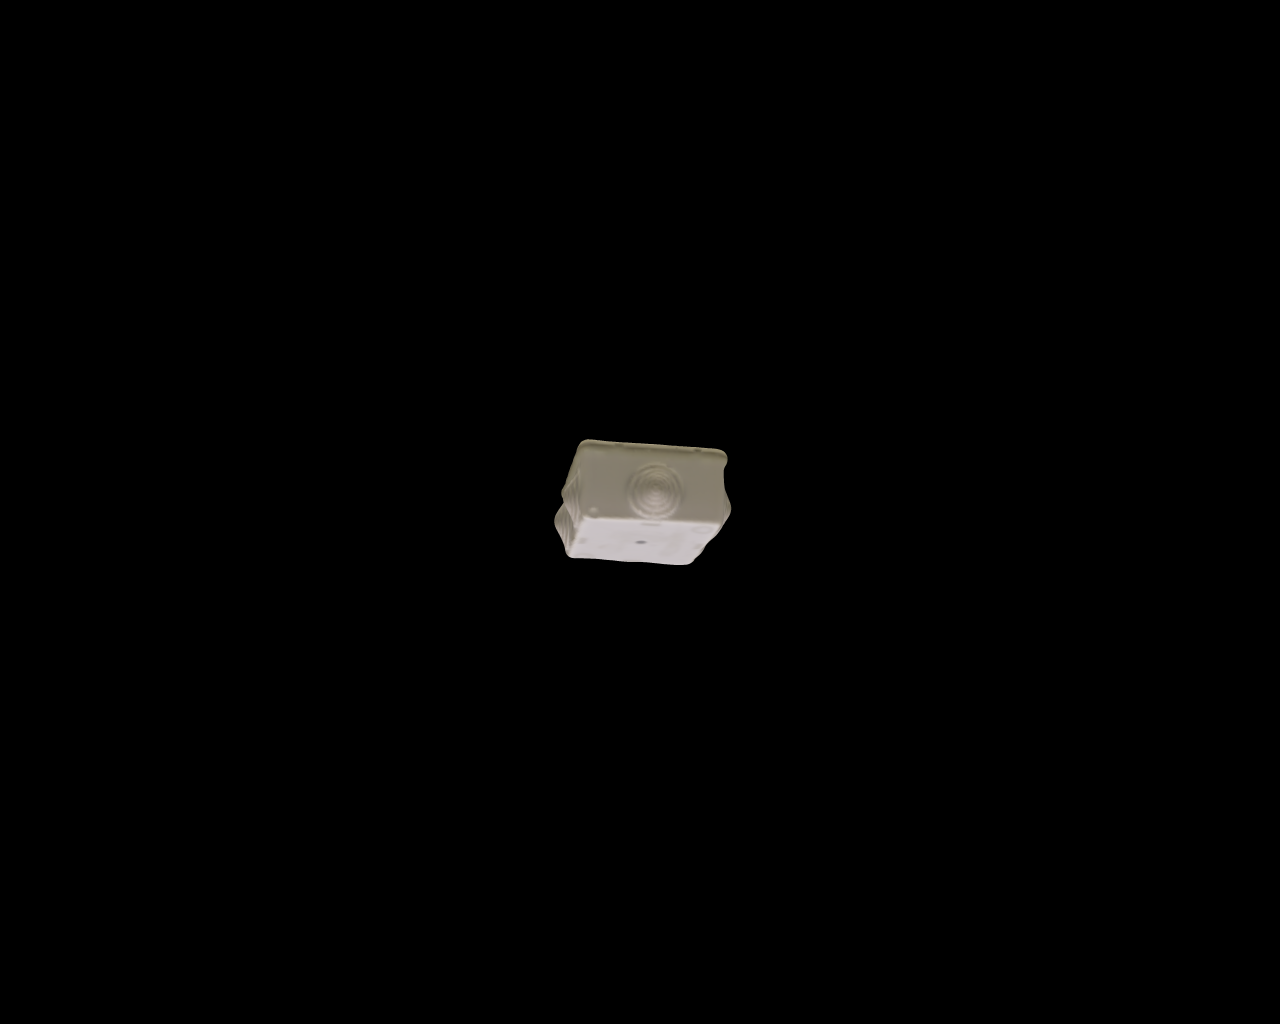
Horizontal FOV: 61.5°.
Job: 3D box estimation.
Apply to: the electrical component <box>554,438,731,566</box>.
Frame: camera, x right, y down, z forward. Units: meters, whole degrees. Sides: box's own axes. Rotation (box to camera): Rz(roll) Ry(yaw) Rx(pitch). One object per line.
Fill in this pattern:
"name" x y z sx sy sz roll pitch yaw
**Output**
"electrical component" 0.001 -0.003 0.650 0.100 0.048 0.099 4 -20 -11
